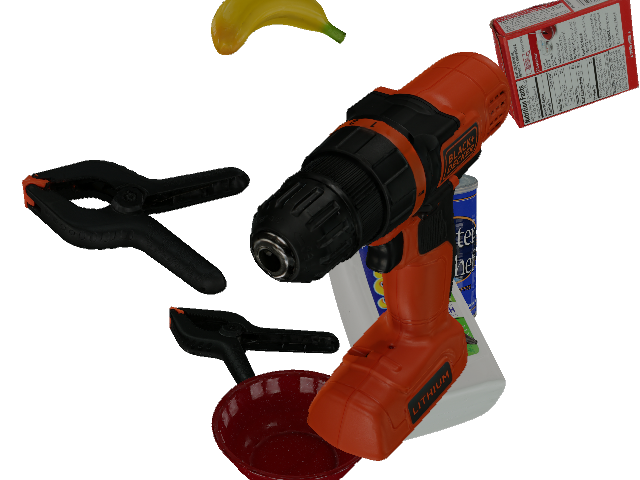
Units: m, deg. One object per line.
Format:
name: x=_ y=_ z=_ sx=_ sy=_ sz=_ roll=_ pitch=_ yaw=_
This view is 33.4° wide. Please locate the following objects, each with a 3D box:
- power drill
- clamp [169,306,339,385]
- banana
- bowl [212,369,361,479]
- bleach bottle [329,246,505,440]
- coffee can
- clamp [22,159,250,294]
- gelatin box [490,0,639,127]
power drill: x=0.031 y=0.018 z=0.528 sx=0.057 sy=0.188 sz=0.184 roll=25 pitch=43 yaw=27
clamp: x=-0.105 y=0.123 z=1.260 sx=0.210 sy=0.036 sz=0.164 roll=14 pitch=23 yaw=26
banana: x=-0.047 y=-0.204 z=0.973 sx=0.070 sy=0.037 sz=0.197 roll=40 pitch=32 yaw=19
bowl: x=-0.026 y=0.198 z=1.054 sx=0.162 sy=0.055 sz=0.162 roll=1 pitch=31 yaw=-1
bleach bottle: x=0.047 y=0.027 z=0.836 sx=0.102 sy=0.251 sz=0.068 roll=-12 pitch=-32 yaw=-21
coffee can: x=0.108 y=0.007 z=1.083 sx=0.103 sy=0.140 sz=0.103 roll=-2 pitch=13 yaw=0
clamp: x=-0.137 y=-0.029 z=0.817 sx=0.171 sy=0.039 sz=0.120 roll=19 pitch=44 yaw=2
gelatin box: x=0.164 y=-0.125 z=0.717 sx=0.089 sy=0.073 sz=0.030 roll=-18 pitch=37 yaw=3
